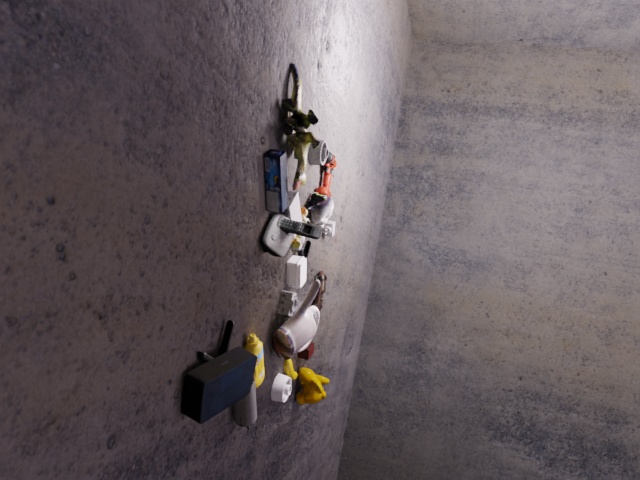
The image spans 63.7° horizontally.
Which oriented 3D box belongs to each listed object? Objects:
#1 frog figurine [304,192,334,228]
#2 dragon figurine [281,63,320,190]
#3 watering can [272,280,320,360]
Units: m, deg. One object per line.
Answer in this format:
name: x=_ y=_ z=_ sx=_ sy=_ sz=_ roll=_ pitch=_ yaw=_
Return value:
frog figurine: x=0.006 y=-0.108 z=2.137 sx=0.141 sy=0.122 sz=0.156 roll=-92 pitch=165 yaw=-50
dragon figurine: x=-0.080 y=-0.369 z=1.761 sx=0.239 sy=0.122 sz=0.417 roll=112 pitch=-24 yaw=-68
watering can: x=-0.080 y=0.316 z=1.947 sx=0.228 sy=0.105 sz=0.339 roll=-34 pitch=142 yaw=-38
